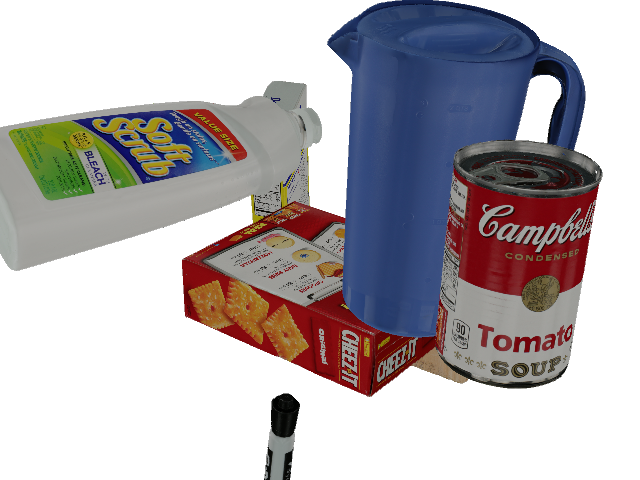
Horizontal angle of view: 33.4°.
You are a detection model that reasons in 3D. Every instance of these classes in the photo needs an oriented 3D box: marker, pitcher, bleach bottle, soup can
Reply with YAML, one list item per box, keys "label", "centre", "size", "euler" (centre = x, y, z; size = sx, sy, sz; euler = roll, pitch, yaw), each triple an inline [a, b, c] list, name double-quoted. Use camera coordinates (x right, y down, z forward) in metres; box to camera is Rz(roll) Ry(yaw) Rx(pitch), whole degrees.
- label: "marker"
  centre: [-0.028, 0.153, 0.723]
  size: [0.020, 0.121, 0.020]
  euler: [5, 32, -3]
- label: "pitcher"
  centre: [0.091, -0.050, 0.811]
  size: [0.144, 0.243, 0.149]
  euler: [-20, 38, -36]
- label: "bleach bottle"
  centre: [-0.115, -0.060, 0.763]
  size: [0.250, 0.103, 0.068]
  euler: [-19, -28, -27]
- label: "soup can"
  centre: [0.092, 0.011, 0.511]
  size: [0.068, 0.102, 0.068]
  euler: [3, 24, -1]

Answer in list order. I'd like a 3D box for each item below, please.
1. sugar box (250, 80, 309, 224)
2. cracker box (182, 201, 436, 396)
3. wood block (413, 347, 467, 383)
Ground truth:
- label: "sugar box"
  centre: [-0.044, -0.073, 1.133]
  size: [0.048, 0.176, 0.093]
  euler: [8, 46, 12]
- label: "cracker box"
  centre: [0.007, 0.046, 0.970]
  size: [0.214, 0.072, 0.163]
  euler: [20, 33, 33]
- label: "wood block"
  centre: [0.155, 0.043, 1.211]
  size: [0.090, 0.206, 0.090]
  euler: [18, 26, 26]
